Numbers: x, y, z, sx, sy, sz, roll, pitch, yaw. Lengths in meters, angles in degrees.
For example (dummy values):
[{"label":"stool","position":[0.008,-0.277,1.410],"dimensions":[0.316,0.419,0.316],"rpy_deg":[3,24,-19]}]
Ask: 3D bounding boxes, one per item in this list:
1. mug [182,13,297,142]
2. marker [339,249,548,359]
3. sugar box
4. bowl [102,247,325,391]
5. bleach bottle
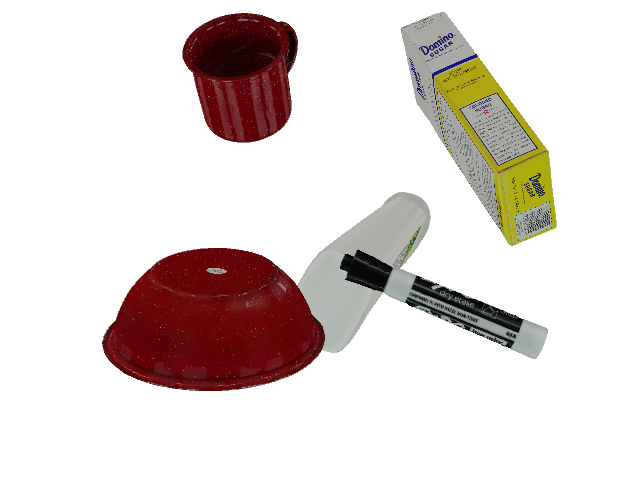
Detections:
[{"label":"mug","position":[-0.062,-0.150,0.958],"dimensions":[0.093,0.081,0.117],"rpy_deg":[27,58,28]},{"label":"marker","position":[0.068,0.035,0.600],"dimensions":[0.121,0.020,0.020],"rpy_deg":[22,2,5]},{"label":"sugar box","position":[0.121,-0.089,0.823],"dimensions":[0.048,0.176,0.093],"rpy_deg":[-22,-38,-1]},{"label":"bowl","position":[-0.076,0.047,0.769],"dimensions":[0.162,0.055,0.162],"rpy_deg":[1,21,-1]},{"label":"bleach bottle","position":[0.054,0.016,1.060],"dimensions":[0.068,0.103,0.250],"rpy_deg":[33,27,9]}]
